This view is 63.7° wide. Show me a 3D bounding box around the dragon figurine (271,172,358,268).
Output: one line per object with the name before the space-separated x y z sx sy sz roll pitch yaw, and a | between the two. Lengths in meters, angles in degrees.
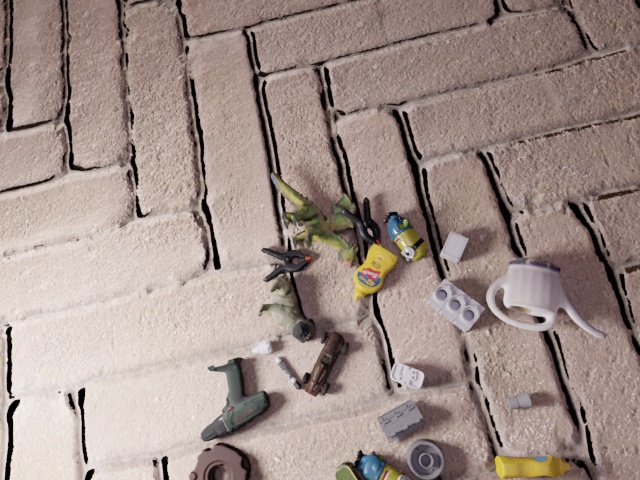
dragon figurine | 0.005 -0.088 1.757 0.244 0.120 0.416 -16 71 -18

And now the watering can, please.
watering can | 0.691 0.173 1.573 0.348 0.102 0.227 11 72 11
